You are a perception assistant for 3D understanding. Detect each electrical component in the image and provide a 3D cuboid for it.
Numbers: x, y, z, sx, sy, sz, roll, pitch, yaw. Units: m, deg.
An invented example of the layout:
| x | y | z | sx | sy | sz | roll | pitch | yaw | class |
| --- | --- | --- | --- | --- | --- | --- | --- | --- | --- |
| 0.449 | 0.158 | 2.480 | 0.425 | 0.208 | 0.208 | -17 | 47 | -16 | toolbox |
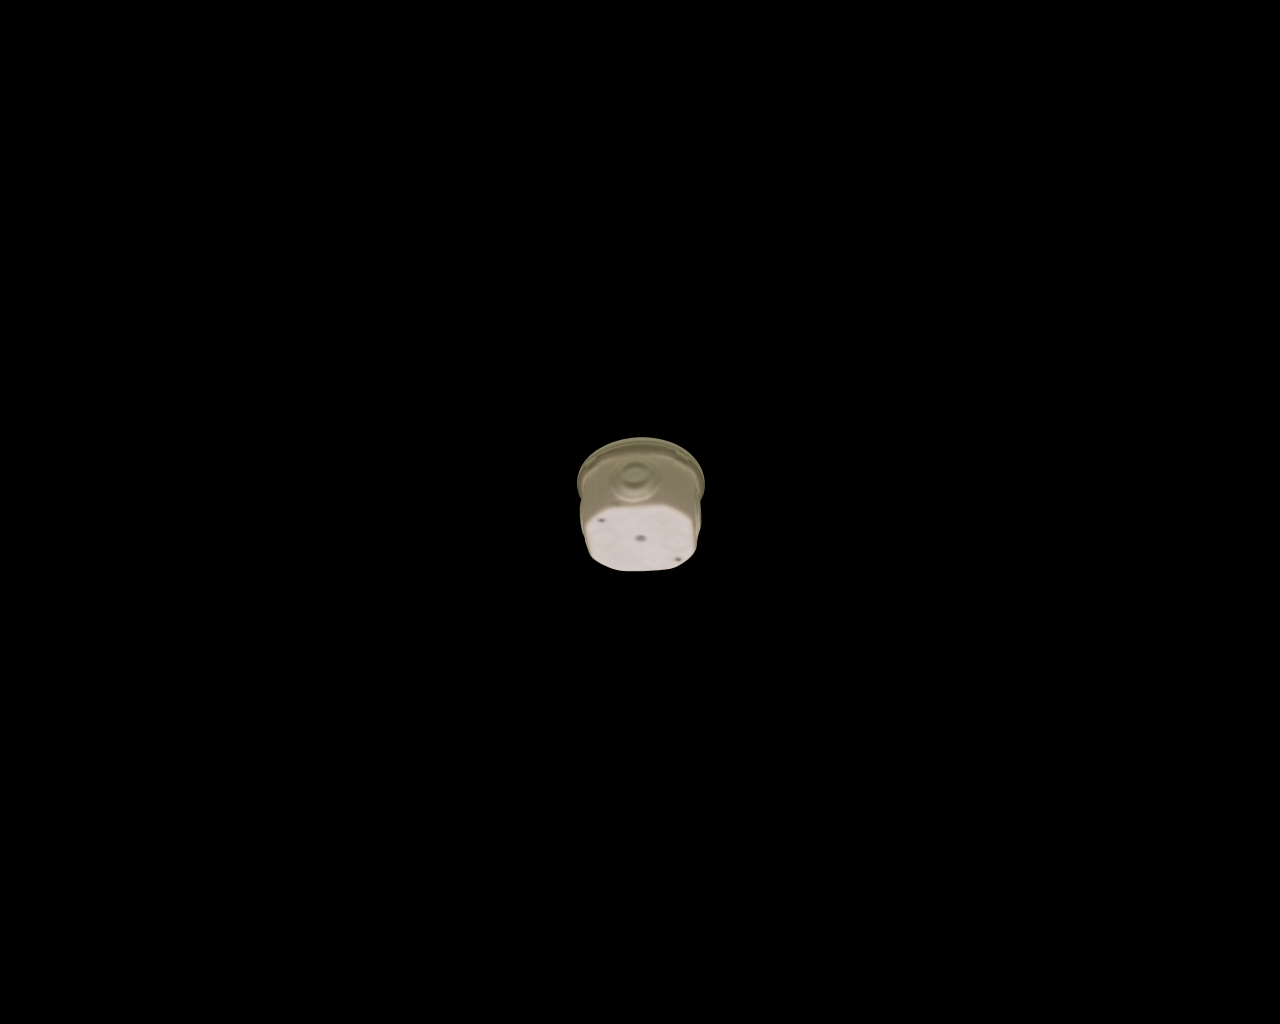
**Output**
| x | y | z | sx | sy | sz | roll | pitch | yaw | class |
| --- | --- | --- | --- | --- | --- | --- | --- | --- | --- |
| 0.001 | -0.003 | 0.650 | 0.080 | 0.051 | 0.080 | 0 | -39 | 0 | electrical component |
